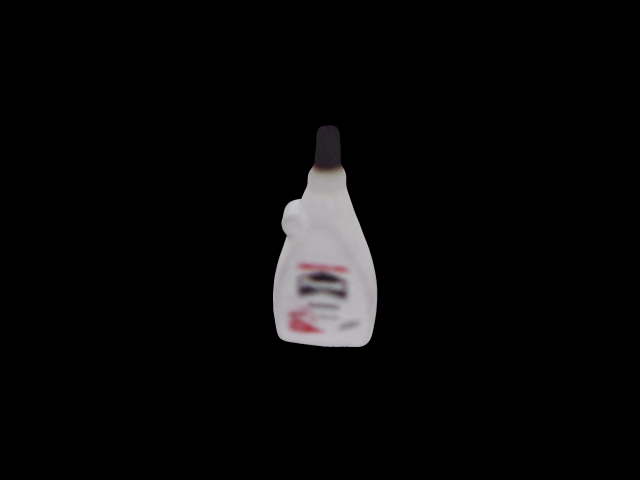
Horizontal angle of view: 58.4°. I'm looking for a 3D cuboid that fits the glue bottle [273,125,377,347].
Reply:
[{"bbox_3d":[0.004,0.001,0.400,0.078,0.173,0.037,1,34,2],"label":"glue bottle"}]
